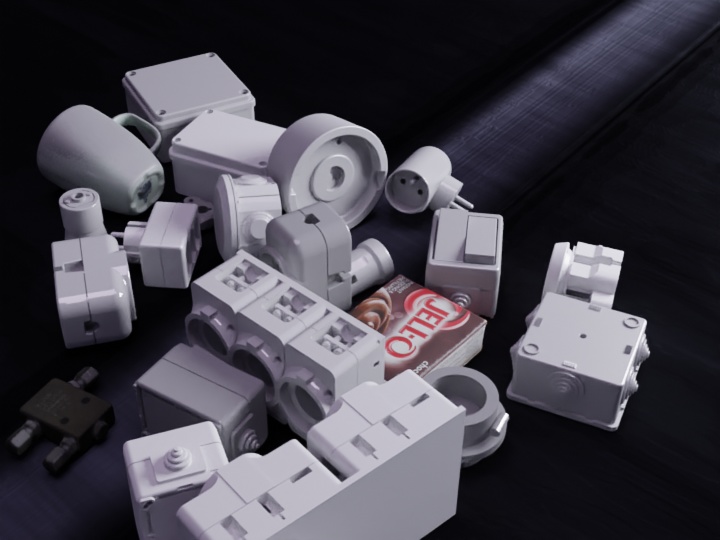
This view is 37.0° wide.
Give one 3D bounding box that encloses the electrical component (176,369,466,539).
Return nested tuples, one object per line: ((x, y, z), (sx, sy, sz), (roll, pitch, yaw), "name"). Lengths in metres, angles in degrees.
((-0.023, 0.152, 0.690), (0.186, 0.105, 0.060), (-28, 47, -30), "electrical component")

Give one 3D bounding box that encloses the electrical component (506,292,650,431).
((0.171, 0.068, 0.842), (0.100, 0.048, 0.099), (16, 41, 18), "electrical component")

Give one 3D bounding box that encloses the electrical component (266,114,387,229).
((-0.036, -0.092, 0.995), (0.108, 0.108, 0.060), (-23, 38, -26), "electrical component")

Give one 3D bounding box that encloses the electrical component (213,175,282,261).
((-0.101, -0.046, 0.955), (0.051, 0.080, 0.080), (-5, 39, -15), "electrical component")

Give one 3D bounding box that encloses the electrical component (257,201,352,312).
((-0.046, -0.001, 0.887), (0.059, 0.095, 0.054), (-22, 44, -25), "electrical component")

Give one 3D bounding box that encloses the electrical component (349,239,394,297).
((0.000, 0.000, 0.932), (0.046, 0.040, 0.040), (-29, 48, -25), "electrical component")

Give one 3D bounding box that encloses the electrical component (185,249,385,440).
((-0.058, 0.064, 0.811), (0.150, 0.089, 0.062), (30, 47, 31), "electrical component")

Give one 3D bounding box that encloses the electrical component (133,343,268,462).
((-0.107, 0.103, 0.784), (0.096, 0.061, 0.061), (22, 43, 24), "electrical component")

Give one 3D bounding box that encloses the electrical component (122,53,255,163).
((-0.179, -0.171, 1.126), (0.109, 0.056, 0.108), (-18, 43, -22), "electrical component")

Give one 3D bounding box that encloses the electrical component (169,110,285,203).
((-0.120, -0.105, 1.045), (0.113, 0.057, 0.078), (17, 42, 19), "electrical component")

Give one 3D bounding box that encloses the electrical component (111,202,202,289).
((-0.185, -0.023, 0.951), (0.077, 0.047, 0.065), (4, 39, 4), "electrical component")

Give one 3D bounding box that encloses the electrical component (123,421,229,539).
((-0.118, 0.143, 0.706), (0.062, 0.096, 0.061), (-12, 40, -16), "electrical component")

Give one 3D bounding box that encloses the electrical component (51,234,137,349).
((-0.221, 0.016, 0.896), (0.059, 0.053, 0.095), (-10, 40, -12), "electrical component")

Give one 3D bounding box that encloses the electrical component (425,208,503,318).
((0.089, -0.005, 0.921), (0.062, 0.061, 0.096), (5, 39, 6), "electrical component")

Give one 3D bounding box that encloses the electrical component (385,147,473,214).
((0.071, -0.077, 1.020), (0.079, 0.043, 0.077), (32, 30, 6), "electrical component")

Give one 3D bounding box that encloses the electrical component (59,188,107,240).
((-0.245, -0.039, 0.955), (0.044, 0.065, 0.044), (0, 39, 0), "electrical component")

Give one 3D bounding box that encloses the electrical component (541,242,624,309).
((0.187, 0.009, 0.910), (0.057, 0.058, 0.078), (14, 41, 12), "electrical component")
